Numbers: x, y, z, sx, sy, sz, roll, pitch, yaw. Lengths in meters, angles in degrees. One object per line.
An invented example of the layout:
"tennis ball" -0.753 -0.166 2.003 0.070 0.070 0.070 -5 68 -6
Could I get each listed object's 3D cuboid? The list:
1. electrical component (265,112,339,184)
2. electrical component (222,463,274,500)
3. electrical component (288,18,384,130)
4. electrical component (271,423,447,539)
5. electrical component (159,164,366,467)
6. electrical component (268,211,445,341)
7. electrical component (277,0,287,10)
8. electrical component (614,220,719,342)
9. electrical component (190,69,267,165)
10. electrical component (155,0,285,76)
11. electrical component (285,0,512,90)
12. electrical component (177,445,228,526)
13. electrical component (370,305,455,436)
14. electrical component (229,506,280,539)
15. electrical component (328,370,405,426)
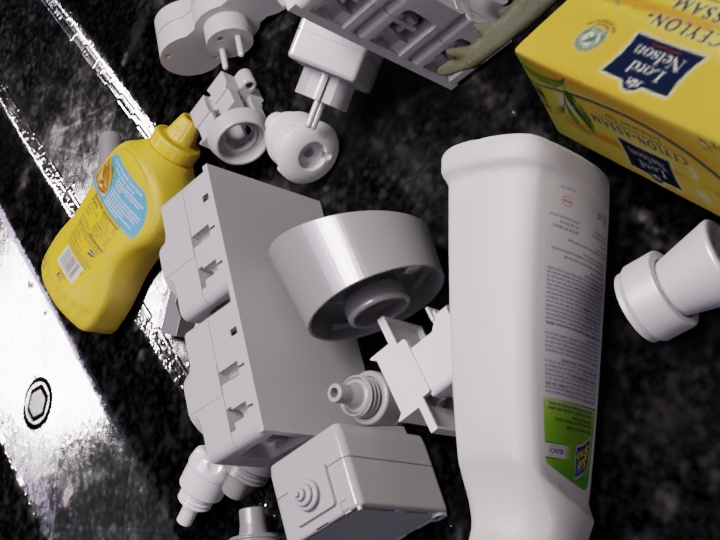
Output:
"electrical component" -0.048 -0.094 0.771 0.048 0.048 0.062 -60 41 14
"electrical component" -0.074 0.128 0.737 0.043 0.043 0.062 42 110 41
"electrical component" -0.020 -0.130 0.720 0.047 0.083 0.075 23 97 5
"electrical component" -0.006 0.127 0.637 0.062 0.096 0.061 -38 55 30
"electrical component" -0.063 0.035 0.707 0.060 0.105 0.186 -34 58 32
"electrical component" 0.000 0.000 0.665 0.099 0.099 0.064 -38 62 30
"electrical component" -0.021 -0.207 0.772 0.065 0.047 0.076 -52 50 21
"electrical component" 0.164 0.007 0.546 0.055 0.045 0.045 -34 58 32
"electrical component" -0.097 -0.113 0.820 0.066 0.048 0.055 -48 44 23
"electrical component" -0.104 -0.191 0.842 0.138 0.052 0.073 -31 60 34
"electrical component" 0.021 -0.183 0.655 0.062 0.150 0.089 -34 58 33
"electrical component" -0.114 0.157 0.773 0.035 0.035 0.061 41 110 41
"electrical component" 0.049 0.057 0.641 0.064 0.042 0.081 -41 57 25
"electrical component" -0.070 0.190 0.717 0.043 0.043 0.062 -24 62 37
"electrical component" 0.005 0.079 0.663 0.035 0.061 0.035 -12 71 40
